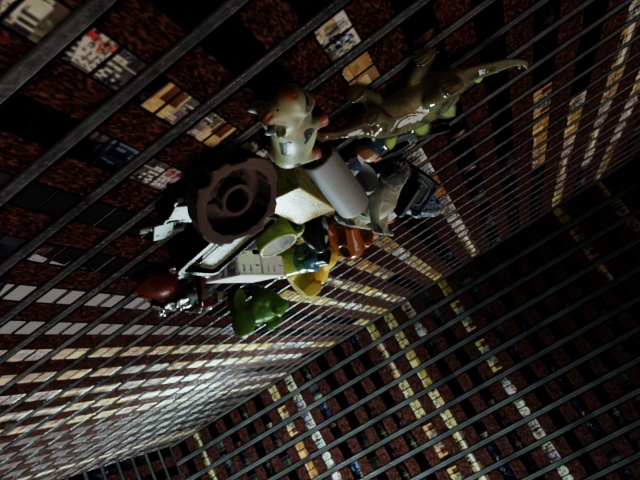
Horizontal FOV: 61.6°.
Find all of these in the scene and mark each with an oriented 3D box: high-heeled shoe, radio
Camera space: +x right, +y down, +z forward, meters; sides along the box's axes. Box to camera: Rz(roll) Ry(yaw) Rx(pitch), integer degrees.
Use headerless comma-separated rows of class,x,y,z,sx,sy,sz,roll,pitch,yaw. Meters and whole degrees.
high-heeled shoe,-0.003,-0.004,1.346,0.086,0.145,0.248,-30,159,2
radio,-0.209,-0.012,1.138,0.229,0.073,0.131,-40,159,26

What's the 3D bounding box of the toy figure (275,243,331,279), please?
toy figure,-0.060,0.055,1.436,0.180,0.082,0.089,-7,-143,30

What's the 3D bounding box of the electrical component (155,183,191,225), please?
electrical component,-0.237,-0.070,0.997,0.119,0.048,0.075,-7,151,-45

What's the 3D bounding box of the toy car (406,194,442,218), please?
toy car,0.264,-0.122,1.484,0.109,0.162,0.102,-6,107,-28

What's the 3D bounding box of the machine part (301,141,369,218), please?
machine part,0.033,-0.121,1.109,0.079,0.079,0.243,-33,134,10

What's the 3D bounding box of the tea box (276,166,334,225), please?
tea box,-0.050,-0.096,1.124,0.098,0.068,0.169,-21,160,19

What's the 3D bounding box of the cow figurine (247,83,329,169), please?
cow figurine,-0.054,-0.191,0.910,0.127,0.085,0.194,-30,163,-19

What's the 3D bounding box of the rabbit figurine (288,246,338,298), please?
rabbit figurine,-0.009,0.092,1.637,0.173,0.122,0.162,-46,166,-9

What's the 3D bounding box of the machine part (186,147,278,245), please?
machine part,-0.157,-0.078,0.967,0.179,0.056,0.179,-25,132,-30

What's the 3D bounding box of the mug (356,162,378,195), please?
mug,0.066,-0.120,1.256,0.109,0.081,0.107,-22,169,-36

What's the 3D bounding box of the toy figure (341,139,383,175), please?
toy figure,0.078,-0.176,1.171,0.154,0.064,0.057,-33,116,10

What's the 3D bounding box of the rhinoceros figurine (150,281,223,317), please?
rhinoceros figurine,-0.322,0.129,1.304,0.112,0.073,0.190,10,-160,31

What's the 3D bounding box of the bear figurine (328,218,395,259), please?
bear figurine,0.116,-0.041,1.507,0.196,0.120,0.131,-47,127,-32

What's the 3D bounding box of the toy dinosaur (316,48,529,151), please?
toy dinosaur,0.202,-0.276,1.038,0.472,0.105,0.198,-21,168,1

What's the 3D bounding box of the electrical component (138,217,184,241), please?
electrical component,-0.309,-0.023,1.049,0.094,0.021,0.063,-19,159,-29

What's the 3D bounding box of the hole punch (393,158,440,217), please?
hole punch,0.230,-0.131,1.385,0.092,0.116,0.142,-6,139,-35

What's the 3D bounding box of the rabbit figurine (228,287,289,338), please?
rabbit figurine,-0.199,0.211,1.592,0.170,0.159,0.121,-37,169,-45

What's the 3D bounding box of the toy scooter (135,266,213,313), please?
toy scooter,-0.313,0.111,1.209,0.184,0.135,0.075,-19,160,-25

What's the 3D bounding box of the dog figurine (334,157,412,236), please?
dog figurine,0.127,-0.118,1.333,0.121,0.173,0.190,-2,105,-74
